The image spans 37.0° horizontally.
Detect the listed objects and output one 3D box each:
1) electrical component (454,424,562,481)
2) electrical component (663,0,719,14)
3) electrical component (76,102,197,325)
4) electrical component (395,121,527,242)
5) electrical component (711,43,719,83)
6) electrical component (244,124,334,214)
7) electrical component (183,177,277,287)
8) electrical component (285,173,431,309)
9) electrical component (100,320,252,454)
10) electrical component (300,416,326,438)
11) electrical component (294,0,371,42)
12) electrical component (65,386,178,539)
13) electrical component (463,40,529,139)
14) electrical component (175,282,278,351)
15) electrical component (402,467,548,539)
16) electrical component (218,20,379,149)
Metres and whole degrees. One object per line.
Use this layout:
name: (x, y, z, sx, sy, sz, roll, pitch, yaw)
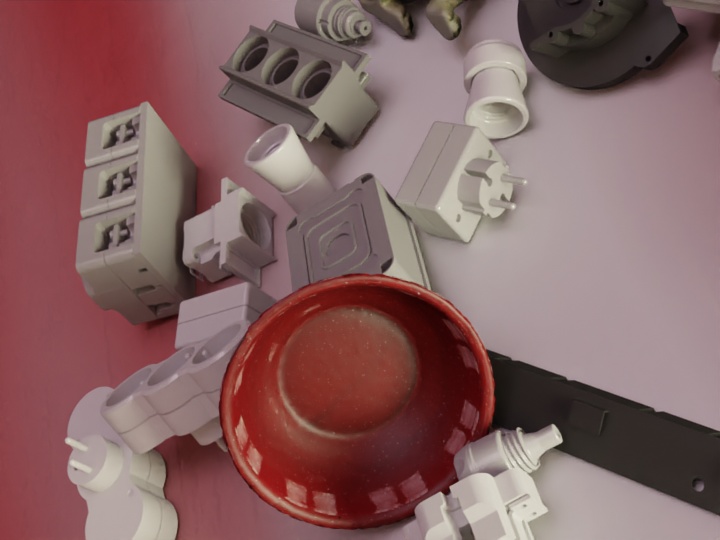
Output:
electrical component: (0.087, 0.107, 0.616, 0.061, 0.035, 0.035, -31, 49, 17)
electrical component: (0.252, -0.200, 0.648, 0.109, 0.056, 0.109, -37, 40, -29)
electrical component: (-0.178, -0.043, 0.856, 0.062, 0.089, 0.150, -15, 54, 13)
electrical component: (0.076, -0.056, 0.718, 0.077, 0.047, 0.065, 15, 73, 40)
electrical component: (0.242, -0.139, 0.654, 0.043, 0.043, 0.062, 8, 64, 39)
electrical component: (-0.050, -0.071, 0.804, 0.044, 0.065, 0.044, -29, 32, 20)
electrical component: (-0.102, -0.024, 0.829, 0.064, 0.042, 0.081, -24, 51, 26)
electrical component: (0.000, 0.000, 0.716, 0.078, 0.057, 0.113, -31, 36, 15)
electrical component: (-0.105, 0.092, 0.723, 0.138, 0.073, 0.052, -26, 19, 31)
electrical component: (-0.050, 0.111, 0.706, 0.062, 0.043, 0.043, -39, 47, 12)
electrical component: (-0.020, -0.207, 0.886, 0.078, 0.040, 0.040, 31, 83, 43)
electrical component: (-0.180, 0.139, 0.760, 0.052, 0.074, 0.138, -36, 48, 12)
electrical component: (0.094, -0.126, 0.751, 0.045, 0.045, 0.055, -15, 54, 28)
electrical component: (-0.094, 0.058, 0.770, 0.066, 0.047, 0.076, -16, 56, 30)
electrical component: (0.067, 0.153, 0.587, 0.078, 0.058, 0.057, -32, 46, 15)
electrical component: (-0.047, -0.144, 0.850, 0.121, 0.063, 0.078, 30, 83, 43)
